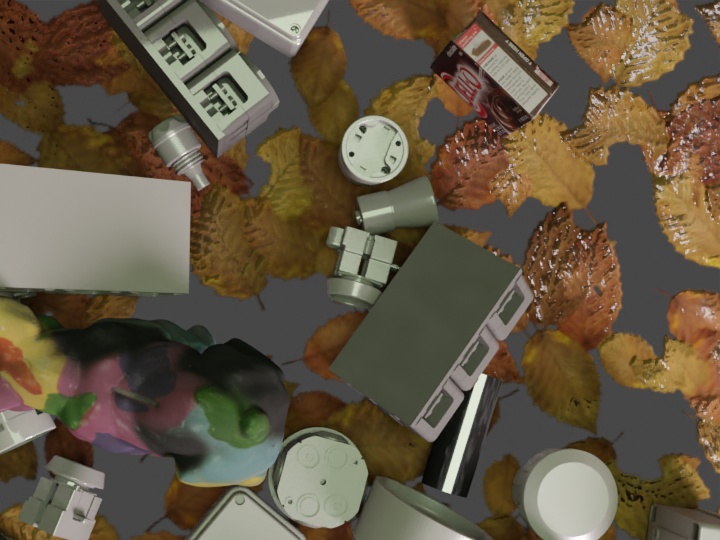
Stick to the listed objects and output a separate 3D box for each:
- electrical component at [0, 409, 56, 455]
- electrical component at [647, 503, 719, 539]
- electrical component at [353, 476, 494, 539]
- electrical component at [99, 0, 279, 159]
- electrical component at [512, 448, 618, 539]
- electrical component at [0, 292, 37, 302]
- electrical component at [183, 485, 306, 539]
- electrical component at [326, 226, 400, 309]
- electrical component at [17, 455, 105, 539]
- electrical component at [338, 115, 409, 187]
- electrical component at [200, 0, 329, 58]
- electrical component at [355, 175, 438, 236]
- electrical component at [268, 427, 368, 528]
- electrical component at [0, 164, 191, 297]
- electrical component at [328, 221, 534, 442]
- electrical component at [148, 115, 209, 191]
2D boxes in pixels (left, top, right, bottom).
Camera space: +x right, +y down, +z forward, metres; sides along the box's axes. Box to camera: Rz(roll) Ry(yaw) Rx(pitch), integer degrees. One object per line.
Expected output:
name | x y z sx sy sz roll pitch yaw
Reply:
electrical component | -0.273 0.114 0.838 0.055 0.055 0.047 -26 87 -9
electrical component | 0.276 0.255 0.882 0.056 0.109 0.108 9 85 -5
electrical component | 0.046 0.216 0.854 0.108 0.108 0.060 28 89 -6
electrical component | -0.136 -0.173 0.857 0.062 0.089 0.150 -39 93 -9
electrical component | 0.170 0.188 0.899 0.080 0.051 0.080 1 86 -8
electrical component | -0.291 0.037 0.838 0.078 0.058 0.057 -10 85 -9
electrical component | -0.105 0.233 0.853 0.078 0.057 0.113 41 82 -4
electrical component | 0.000 0.000 0.889 0.066 0.048 0.055 17 77 -7
electrical component | -0.230 0.178 0.840 0.066 0.048 0.055 10 73 35
electrical component | 0.009 -0.097 0.895 0.055 0.047 0.055 1 86 -8
electrical component | -0.072 -0.251 0.888 0.109 0.056 0.108 31 83 -5
electrical component | 0.029 -0.051 0.899 0.065 0.044 0.044 -13 88 -4
electrical component | -0.033 0.168 0.870 0.080 0.051 0.080 1 86 -9
electrical component | -0.212 -0.027 0.822 0.150 0.062 0.089 3 85 -33
electrical component | 0.060 0.051 0.873 0.089 0.061 0.150 31 81 31
electrical component | -0.144 -0.094 0.879 0.035 0.035 0.061 -33 94 -9
